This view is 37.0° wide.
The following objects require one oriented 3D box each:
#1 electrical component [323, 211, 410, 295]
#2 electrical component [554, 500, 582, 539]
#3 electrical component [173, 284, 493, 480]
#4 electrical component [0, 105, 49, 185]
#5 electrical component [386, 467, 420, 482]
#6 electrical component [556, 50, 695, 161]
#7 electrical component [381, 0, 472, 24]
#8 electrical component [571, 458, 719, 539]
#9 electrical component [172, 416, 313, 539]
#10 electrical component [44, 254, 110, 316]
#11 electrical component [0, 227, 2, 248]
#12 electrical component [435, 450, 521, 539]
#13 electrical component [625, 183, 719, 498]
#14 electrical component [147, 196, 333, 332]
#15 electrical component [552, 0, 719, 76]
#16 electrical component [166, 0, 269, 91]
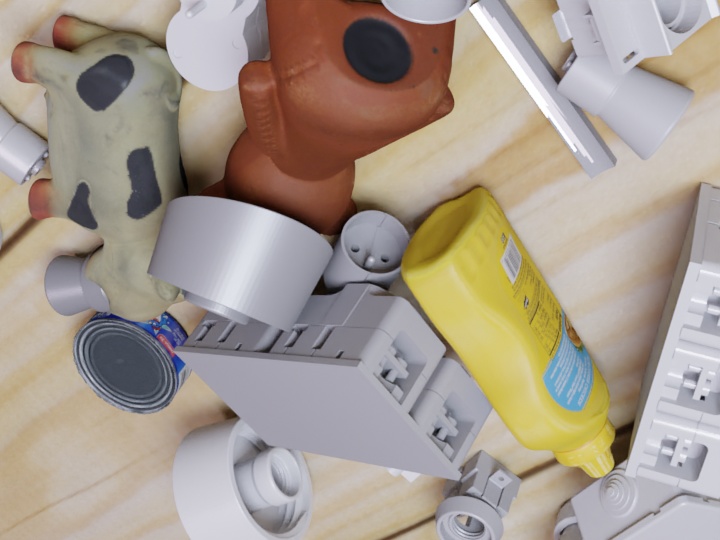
[{"bbox_3d":[0.000,0.000,0.674,0.043,0.043,0.081,32,152,0],"label":"electrical component"},{"bbox_3d":[0.154,0.190,0.741,0.045,0.055,0.045,10,124,16],"label":"electrical component"},{"bbox_3d":[-0.018,0.066,0.683,0.186,0.060,0.105,-1,137,49],"label":"electrical component"},{"bbox_3d":[-0.244,-0.089,0.730,0.065,0.044,0.044,37,127,-10],"label":"electrical component"},{"bbox_3d":[0.042,0.105,0.730,0.048,0.066,0.055,43,107,-8],"label":"electrical component"},{"bbox_3d":[0.138,-0.094,0.573,0.065,0.044,0.044,35,127,4],"label":"electrical component"},{"bbox_3d":[0.051,-0.158,0.525,0.079,0.077,0.044,18,158,-28],"label":"electrical component"},{"bbox_3d":[0.195,0.152,0.683,0.100,0.048,0.099,16,134,-31],"label":"electrical component"},{"bbox_3d":[-0.077,0.156,0.783,0.060,0.108,0.108,-25,110,26],"label":"electrical component"},{"bbox_3d":[-0.190,0.009,0.768,0.055,0.045,0.045,-6,119,25],"label":"electrical component"},{"bbox_3d":[-0.297,-0.064,0.759,0.074,0.052,0.138,-13,115,28],"label":"electrical component"},{"bbox_3d":[0.081,0.166,0.755,0.048,0.055,0.066,38,127,-4],"label":"electrical component"},{"bbox_3d":[0.201,0.042,0.604,0.062,0.089,0.150,14,125,13],"label":"electrical component"},{"bbox_3d":[-0.071,-0.004,0.624,0.099,0.099,0.064,22,86,7],"label":"electrical component"},{"bbox_3d":[0.118,-0.165,0.516,0.063,0.079,0.121,7,129,54],"label":"electrical component"},{"bbox_3d":[-0.078,-0.161,0.595,0.052,0.073,0.138,22,127,7],"label":"electrical component"}]
